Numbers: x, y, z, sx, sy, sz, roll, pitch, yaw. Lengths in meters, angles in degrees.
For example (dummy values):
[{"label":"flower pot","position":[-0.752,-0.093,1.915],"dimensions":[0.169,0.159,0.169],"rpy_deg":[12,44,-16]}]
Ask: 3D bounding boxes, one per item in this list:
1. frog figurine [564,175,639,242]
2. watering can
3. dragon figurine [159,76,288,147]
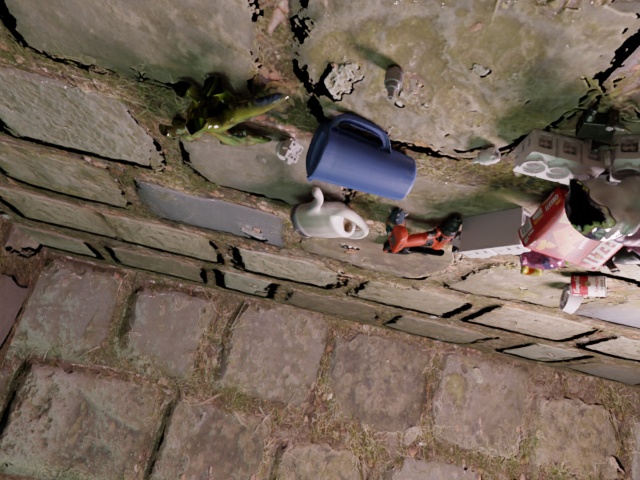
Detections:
[{"label":"frog figurine","position":[0.566,-0.069,0.999],"dimensions":[0.160,0.140,0.120],"rpy_deg":[-13,128,-21]},{"label":"watering can","position":[0.005,-0.077,1.534],"dimensions":[0.224,0.105,0.343],"rpy_deg":[0,158,34]},{"label":"dragon figurine","position":[-0.202,-0.271,1.183],"dimensions":[0.410,0.122,0.242],"rpy_deg":[5,177,27]}]
